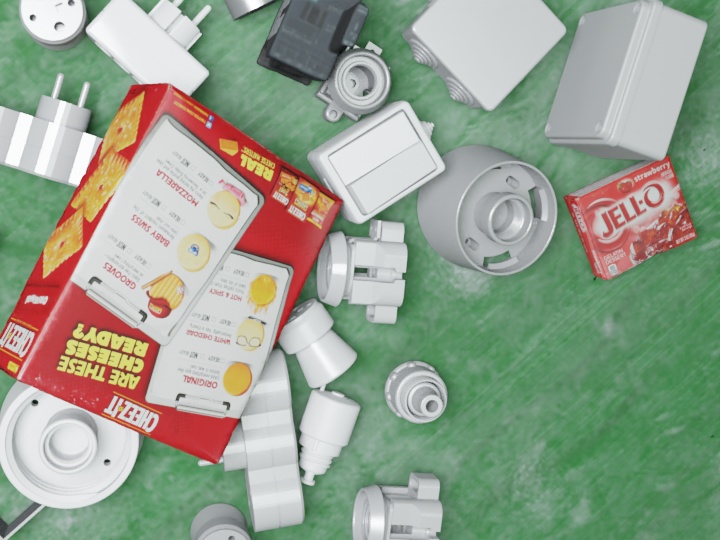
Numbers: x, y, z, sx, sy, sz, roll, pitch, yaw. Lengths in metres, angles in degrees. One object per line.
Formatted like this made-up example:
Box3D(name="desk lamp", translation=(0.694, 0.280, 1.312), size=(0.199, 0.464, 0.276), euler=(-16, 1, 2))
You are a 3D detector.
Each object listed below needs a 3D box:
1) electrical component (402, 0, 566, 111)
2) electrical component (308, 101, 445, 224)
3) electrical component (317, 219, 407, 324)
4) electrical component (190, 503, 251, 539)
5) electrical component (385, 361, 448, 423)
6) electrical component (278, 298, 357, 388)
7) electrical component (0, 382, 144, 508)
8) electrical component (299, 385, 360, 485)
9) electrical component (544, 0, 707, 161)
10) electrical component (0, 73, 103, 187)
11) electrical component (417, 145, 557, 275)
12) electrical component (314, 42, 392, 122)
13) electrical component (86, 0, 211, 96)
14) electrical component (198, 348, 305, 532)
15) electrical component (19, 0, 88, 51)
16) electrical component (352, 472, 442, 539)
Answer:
Box3D(name="electrical component", translation=(0.093, -0.182, 0.823), size=(0.100, 0.048, 0.099), euler=(44, 87, -13))
Box3D(name="electrical component", translation=(0.018, -0.085, 0.813), size=(0.096, 0.061, 0.061), euler=(-33, 102, -6))
Box3D(name="electrical component", translation=(0.000, 0.000, 0.821), size=(0.057, 0.058, 0.078), euler=(4, 95, -15))
Box3D(name="electrical component", translation=(-0.106, 0.209, 0.824), size=(0.045, 0.055, 0.045), euler=(-1, 97, -12))
Box3D(name="electrical component", translation=(0.048, 0.099, 0.840), size=(0.048, 0.062, 0.048), euler=(-1, 97, -12))
Box3D(name="electrical component", translation=(-0.035, 0.056, 0.826), size=(0.045, 0.045, 0.055), euler=(-35, 101, -6))
Box3D(name="electrical component", translation=(-0.212, 0.122, 0.789), size=(0.108, 0.060, 0.108), euler=(-1, 97, -11))
Box3D(name="electrical component", translation=(-0.028, 0.129, 0.838), size=(0.040, 0.040, 0.078), euler=(19, 92, -13))
Box3D(name="electrical component", translation=(0.200, -0.142, 0.820), size=(0.056, 0.109, 0.108), euler=(17, 93, -15))
Box3D(name="electrical component", translation=(-0.214, -0.102, 0.767), size=(0.138, 0.052, 0.073), euler=(17, 93, -13))
Box3D(name="electrical component", translation=(0.102, -0.046, 0.846), size=(0.099, 0.064, 0.099), euler=(-6, 106, -22))
Box3D(name="electrical component", translation=(-0.003, -0.140, 0.805), size=(0.048, 0.055, 0.066), euler=(32, 89, -13))
Box3D(name="electrical component", translation=(-0.141, -0.169, 0.777), size=(0.083, 0.047, 0.075), euler=(42, 87, -13))
Box3D(name="electrical component", translation=(-0.088, 0.132, 0.820), size=(0.074, 0.052, 0.138), euler=(-8, 98, -11))
Box3D(name="electrical component", translation=(-0.215, -0.179, 0.756), size=(0.045, 0.055, 0.045), euler=(-1, 97, -12))
Box3D(name="electrical component", translation=(0.028, 0.200, 0.850), size=(0.057, 0.058, 0.078), euler=(6, 95, -15))
